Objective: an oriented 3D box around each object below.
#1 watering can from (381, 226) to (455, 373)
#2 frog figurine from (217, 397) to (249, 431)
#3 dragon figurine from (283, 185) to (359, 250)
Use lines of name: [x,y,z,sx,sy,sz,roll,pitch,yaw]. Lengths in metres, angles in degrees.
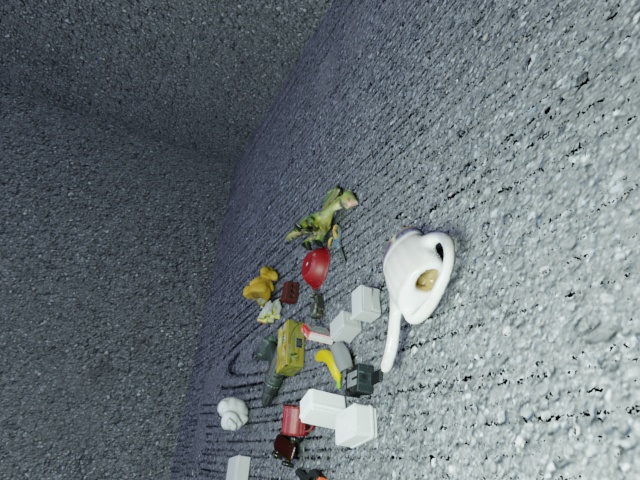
watering can: [0.197,0.115,1.184,0.342,0.103,0.229,-63,21,23]
frog figurine: [-0.357,0.704,2.090,0.124,0.138,0.157,-49,-6,-14]
dragon figurine: [0.006,-0.094,1.865,0.246,0.121,0.408,-53,19,-23]
